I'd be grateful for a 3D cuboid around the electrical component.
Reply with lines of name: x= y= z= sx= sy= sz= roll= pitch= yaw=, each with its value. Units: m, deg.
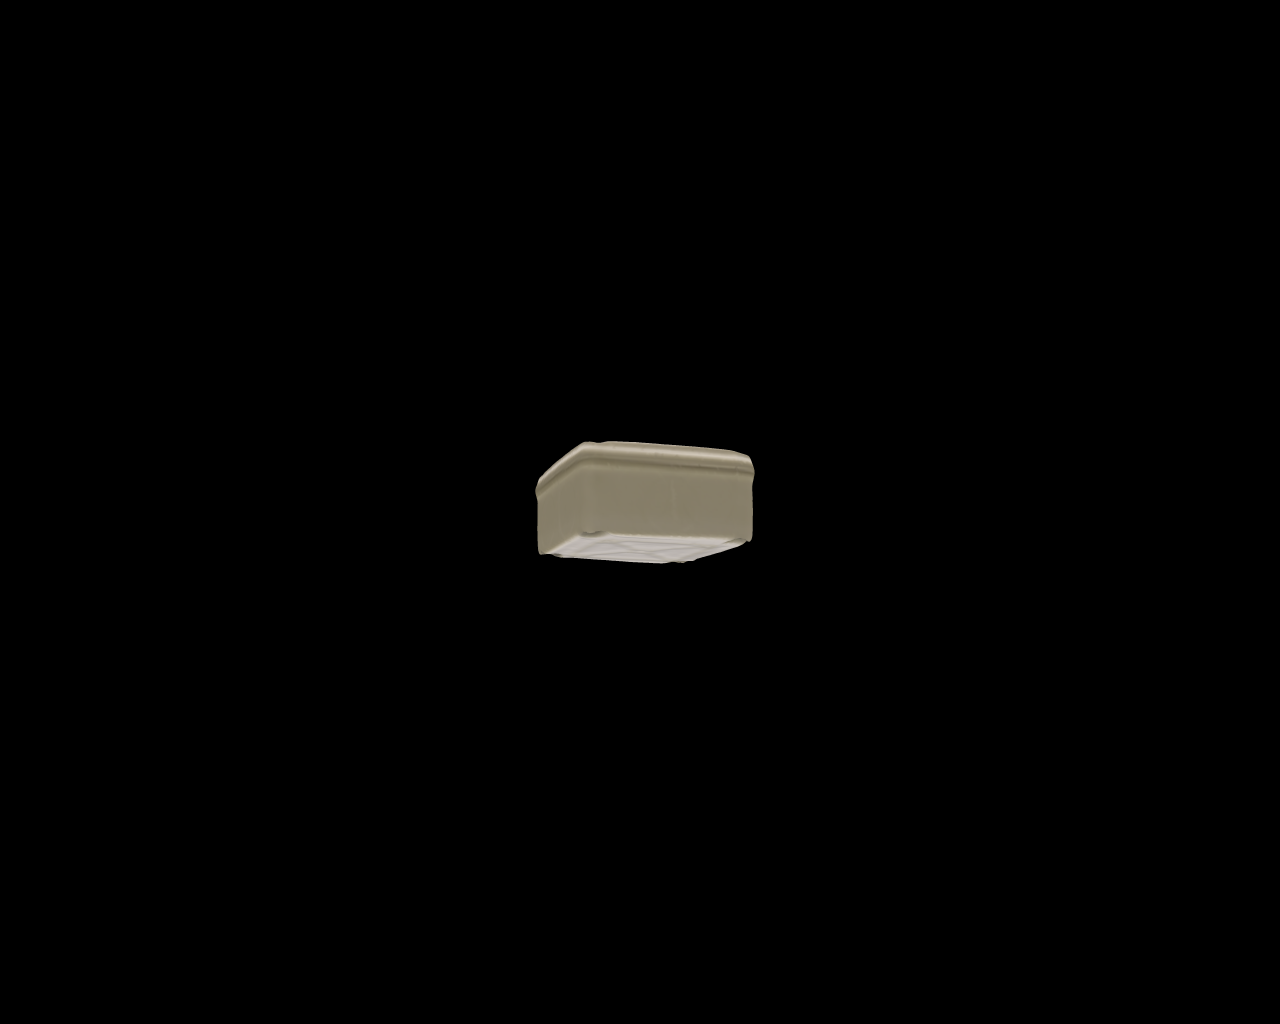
electrical component: x=0.001 y=-0.003 z=0.650 sx=0.109 sy=0.056 sz=0.108 roll=4 pitch=-11 yaw=-20
